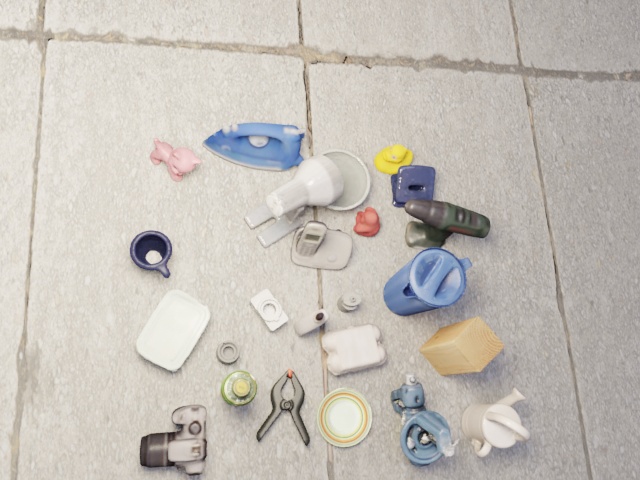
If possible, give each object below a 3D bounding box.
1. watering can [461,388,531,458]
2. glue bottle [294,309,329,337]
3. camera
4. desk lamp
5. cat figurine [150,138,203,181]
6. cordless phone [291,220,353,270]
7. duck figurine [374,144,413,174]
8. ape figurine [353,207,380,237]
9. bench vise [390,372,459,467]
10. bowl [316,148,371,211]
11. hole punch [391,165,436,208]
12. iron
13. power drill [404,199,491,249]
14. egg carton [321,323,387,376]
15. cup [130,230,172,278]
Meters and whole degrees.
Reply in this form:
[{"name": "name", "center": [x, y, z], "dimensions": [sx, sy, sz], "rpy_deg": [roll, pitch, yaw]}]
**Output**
[{"name": "watering can", "center": [0.415, 0.421, 1.323], "dimensions": [0.101, 0.194, 0.173], "rpy_deg": [17, 72, -7]}, {"name": "glue bottle", "center": [-0.012, 0.183, 1.306], "dimensions": [0.078, 0.173, 0.037], "rpy_deg": [-27, 82, -17]}, {"name": "camera", "center": [-0.309, 0.427, 1.214], "dimensions": [0.137, 0.100, 0.143], "rpy_deg": [0, 75, -12]}, {"name": "desk lamp", "center": [-0.061, -0.091, 1.348], "dimensions": [0.203, 0.213, 0.118], "rpy_deg": [-34, 84, -18]}, {"name": "cat figurine", "center": [-0.345, -0.198, 1.366], "dimensions": [0.128, 0.117, 0.067], "rpy_deg": [37, 71, 0]}, {"name": "cordless phone", "center": [0.012, 0.005, 1.353], "dimensions": [0.148, 0.185, 0.094], "rpy_deg": [5, 74, -10]}, {"name": "duck figurine", "center": [0.202, -0.222, 1.508], "dimensions": [0.105, 0.086, 0.077], "rpy_deg": [-12, 78, -15]}, {"name": "ape figurine", "center": [0.121, -0.048, 1.440], "dimensions": [0.078, 0.092, 0.076], "rpy_deg": [-37, 85, -18]}, {"name": "bench vise", "center": [0.222, 0.407, 1.272], "dimensions": [0.122, 0.219, 0.207], "rpy_deg": [-27, 82, -17]}, {"name": "bowl", "center": [0.041, -0.144, 1.458], "dimensions": [0.167, 0.074, 0.167], "rpy_deg": [3, 75, -11]}, {"name": "hole punch", "center": [0.246, -0.138, 1.492], "dimensions": [0.109, 0.091, 0.101], "rpy_deg": [1, 75, -12]}, {"name": "iron", "center": [-0.158, -0.251, 1.408], "dimensions": [0.258, 0.141, 0.118], "rpy_deg": [2, 75, -11]}, {"name": "power drill", "center": [0.288, -0.036, 1.411], "dimensions": [0.230, 0.208, 0.075], "rpy_deg": [8, 73, -10]}, {"name": "egg carton", "center": [0.081, 0.257, 1.361], "dimensions": [0.150, 0.069, 0.107], "rpy_deg": [-11, 78, -15]}, {"name": "cup", "center": [-0.374, 0.043, 1.307], "dimensions": [0.092, 0.095, 0.118], "rpy_deg": [-33, 84, -18]}]
